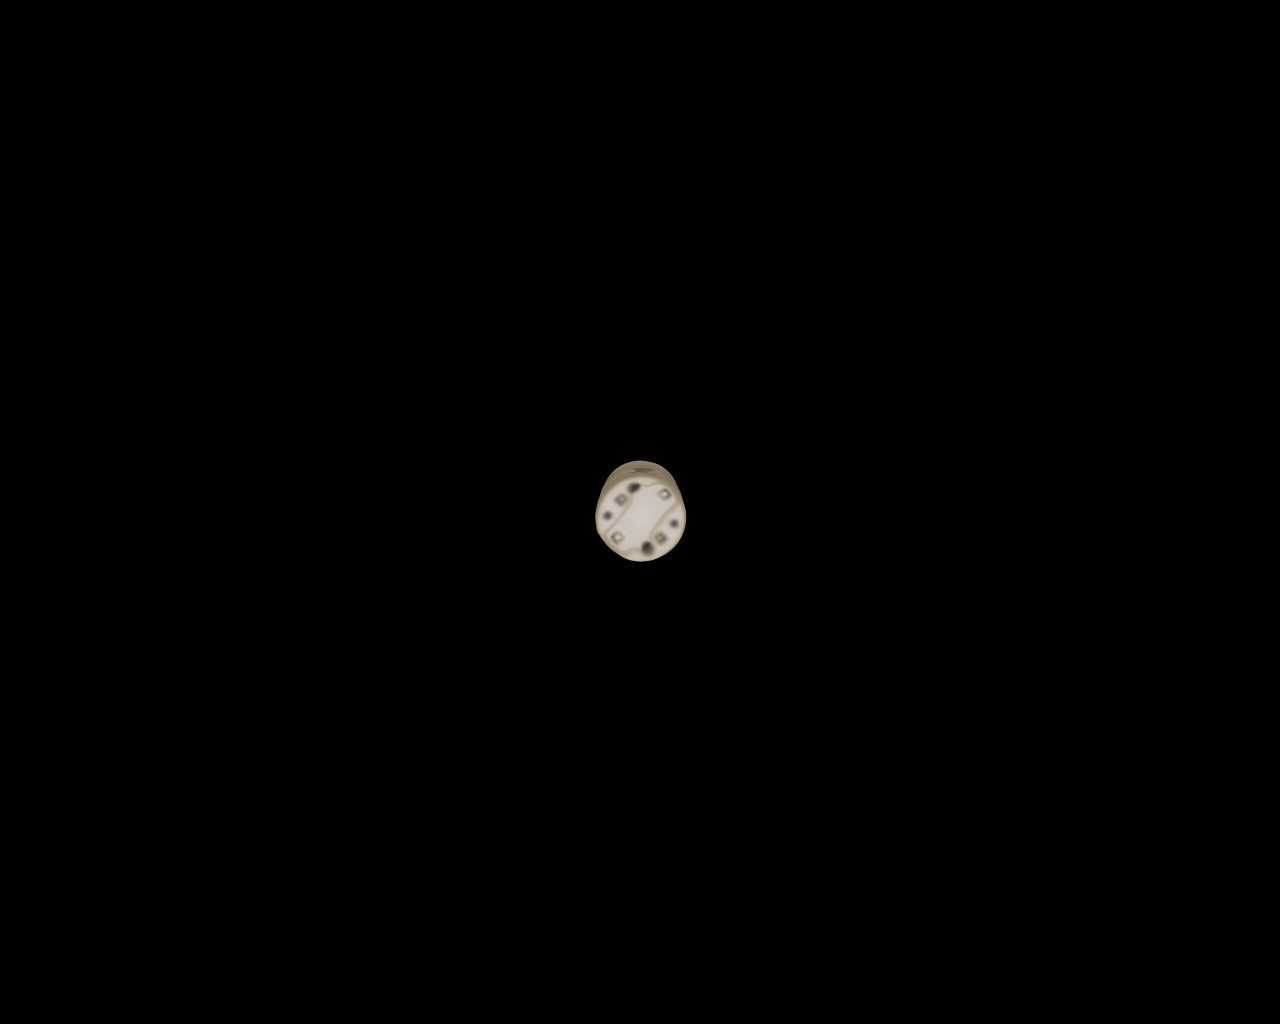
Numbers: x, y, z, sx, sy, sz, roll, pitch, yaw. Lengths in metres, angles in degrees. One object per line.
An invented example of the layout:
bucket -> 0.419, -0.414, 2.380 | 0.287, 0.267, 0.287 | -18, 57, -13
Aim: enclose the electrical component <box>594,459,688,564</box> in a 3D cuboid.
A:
electrical component -> 0.001, -0.003, 0.650 | 0.055, 0.055, 0.047 | 0, 18, 0
